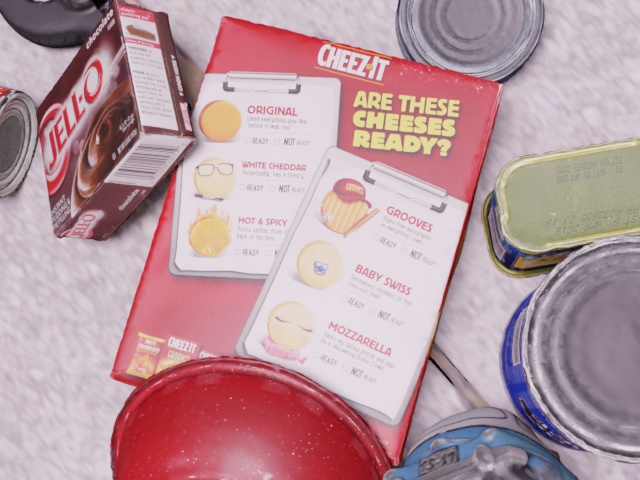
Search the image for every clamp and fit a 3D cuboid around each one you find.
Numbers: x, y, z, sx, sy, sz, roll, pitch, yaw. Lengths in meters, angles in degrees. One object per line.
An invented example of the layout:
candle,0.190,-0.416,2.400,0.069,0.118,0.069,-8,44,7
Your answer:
clamp,-0.132,-0.160,0.656,0.171,0.039,0.120,25,85,9

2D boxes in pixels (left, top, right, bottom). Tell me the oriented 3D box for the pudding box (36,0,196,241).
pudding box,-0.118,-0.064,0.601,0.114,0.039,0.090,-39,57,40

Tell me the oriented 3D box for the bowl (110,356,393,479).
bowl,-0.043,0.142,0.551,0.162,0.055,0.162,6,118,12

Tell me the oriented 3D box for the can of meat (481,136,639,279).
can of meat,0.142,-0.017,0.582,0.102,0.084,0.057,-10,81,5

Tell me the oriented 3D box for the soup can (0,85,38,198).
soup can,-0.230,-0.069,0.639,0.102,0.068,0.068,15,83,8

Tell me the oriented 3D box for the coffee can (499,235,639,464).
coffee can,0.147,0.058,0.541,0.103,0.140,0.103,-1,81,6

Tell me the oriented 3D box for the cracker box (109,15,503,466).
cracker box,-0.004,0.001,0.603,0.164,0.072,0.213,15,82,7

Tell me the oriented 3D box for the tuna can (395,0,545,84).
tuna can,0.087,-0.130,0.623,0.086,0.033,0.086,0,93,4
